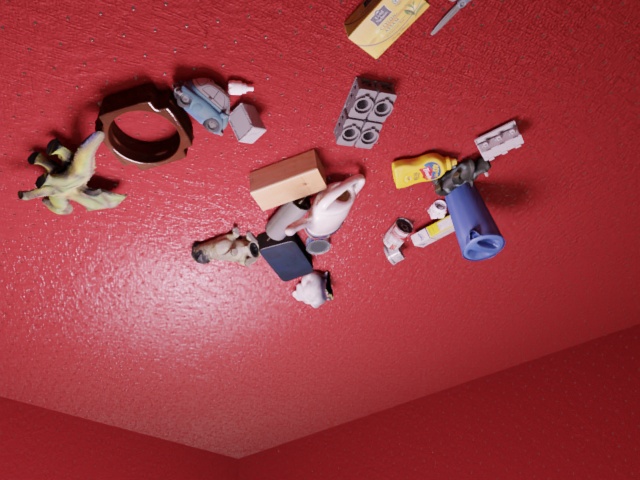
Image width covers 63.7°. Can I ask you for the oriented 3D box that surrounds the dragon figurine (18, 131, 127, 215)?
[{"bbox_3d":[-0.630,-0.156,1.378,0.407,0.124,0.240,-17,154,26],"label":"dragon figurine"}]

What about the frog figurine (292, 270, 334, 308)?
[{"bbox_3d":[-0.039,0.191,1.955,0.159,0.125,0.135,-12,110,17],"label":"frog figurine"}]

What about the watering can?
[{"bbox_3d":[0.005,-0.077,1.532,0.353,0.105,0.219,-38,166,-30],"label":"watering can"}]
